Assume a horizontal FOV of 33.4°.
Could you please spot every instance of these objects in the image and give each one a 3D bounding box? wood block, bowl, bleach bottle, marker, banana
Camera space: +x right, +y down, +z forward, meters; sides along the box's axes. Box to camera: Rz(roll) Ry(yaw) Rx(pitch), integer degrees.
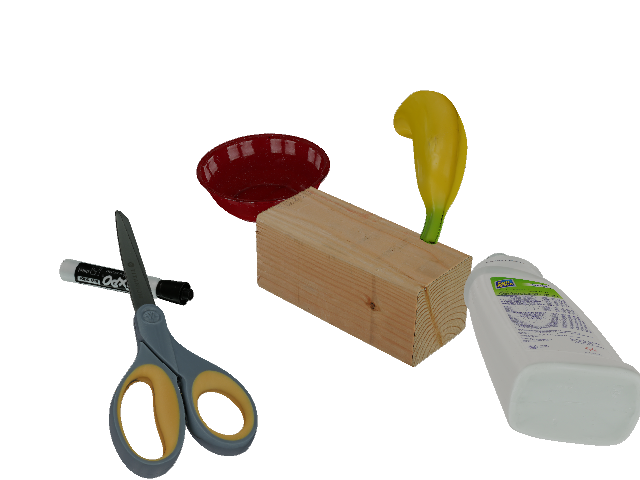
[{"bbox_3d":[0.039,0.032,1.074,0.206,0.091,0.090,26,39,34],"label":"wood block"},{"bbox_3d":[-0.068,-0.068,1.298,0.162,0.055,0.162,-2,34,1],"label":"bowl"},{"bbox_3d":[0.179,0.072,0.883,0.102,0.068,0.251,7,22,-5],"label":"bleach bottle"},{"bbox_3d":[-0.158,0.034,0.871,0.121,0.020,0.020,10,4,22],"label":"marker"},{"bbox_3d":[0.077,-0.074,0.783,0.037,0.070,0.197,26,26,-13],"label":"banana"}]

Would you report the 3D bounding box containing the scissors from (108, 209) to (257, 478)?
[{"bbox_3d":[-0.088,0.059,0.665,0.096,0.202,0.016,10,-46,-15],"label":"scissors"}]
